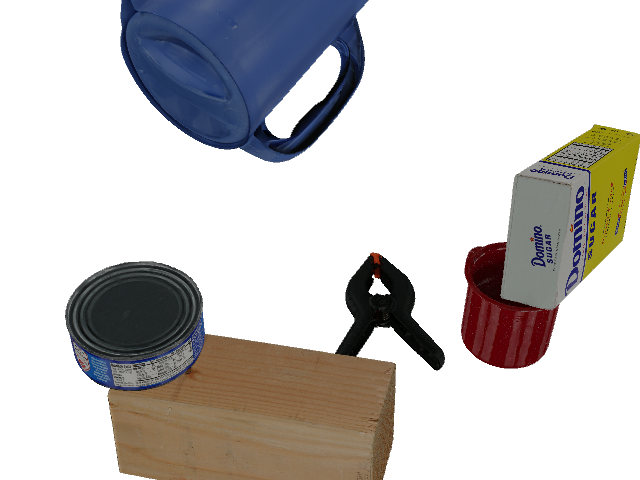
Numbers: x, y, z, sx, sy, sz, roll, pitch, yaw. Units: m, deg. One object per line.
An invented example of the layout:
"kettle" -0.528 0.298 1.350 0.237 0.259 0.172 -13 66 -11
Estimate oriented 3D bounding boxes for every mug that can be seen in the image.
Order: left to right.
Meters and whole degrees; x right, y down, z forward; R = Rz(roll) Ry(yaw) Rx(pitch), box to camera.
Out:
"mug" 0.166 0.054 0.974 0.093 0.081 0.117 -17 43 -22

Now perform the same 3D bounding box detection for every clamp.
"clamp" 0.079 0.084 1.194 0.120 0.171 0.039 7 -43 0

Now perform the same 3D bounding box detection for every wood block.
"wood block" -0.050 0.140 0.842 0.206 0.090 0.090 8 35 13

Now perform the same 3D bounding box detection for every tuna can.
"tuna can" -0.116 0.054 0.679 0.086 0.034 0.086 0 42 0

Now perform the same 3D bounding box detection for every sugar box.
"sugar box" 0.187 -0.021 0.782 0.048 0.093 0.176 13 23 25

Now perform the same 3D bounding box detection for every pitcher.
"pitcher" -0.032 -0.190 0.882 0.145 0.242 0.149 24 -31 31
